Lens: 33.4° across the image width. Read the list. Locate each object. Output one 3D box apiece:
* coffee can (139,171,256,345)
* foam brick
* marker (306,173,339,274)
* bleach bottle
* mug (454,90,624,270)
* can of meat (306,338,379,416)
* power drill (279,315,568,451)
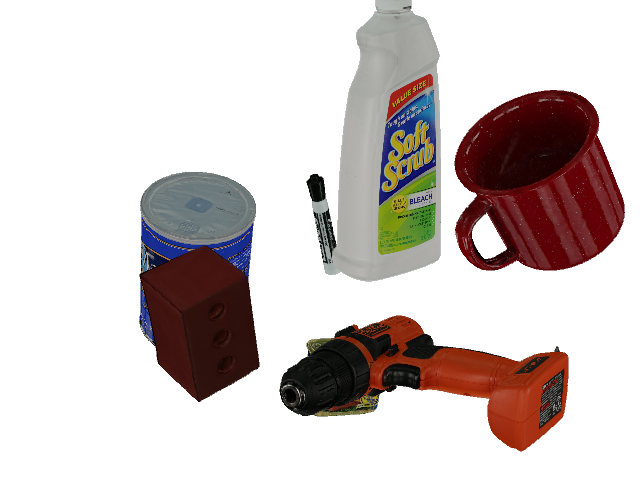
[{"bbox_3d":[-0.116,0.022,0.988,0.102,0.140,0.103,5,37,-4],"label":"coffee can"},{"bbox_3d":[-0.078,0.053,0.698,0.052,0.078,0.051,-27,40,-28],"label":"foam brick"},{"bbox_3d":[0.004,-0.018,1.171,0.020,0.121,0.020,-9,29,5],"label":"marker"},{"bbox_3d":[0.059,-0.096,0.946,0.102,0.251,0.068,-15,24,-30],"label":"bleach bottle"},{"bbox_3d":[0.135,-0.027,0.679,0.093,0.117,0.081,33,-18,52],"label":"mug"},{"bbox_3d":[0.029,0.174,1.360,0.102,0.084,0.057,0,24,-17],"label":"can of meat"},{"bbox_3d":[0.084,0.109,0.829,0.188,0.057,0.184,11,17,32],"label":"power drill"}]
